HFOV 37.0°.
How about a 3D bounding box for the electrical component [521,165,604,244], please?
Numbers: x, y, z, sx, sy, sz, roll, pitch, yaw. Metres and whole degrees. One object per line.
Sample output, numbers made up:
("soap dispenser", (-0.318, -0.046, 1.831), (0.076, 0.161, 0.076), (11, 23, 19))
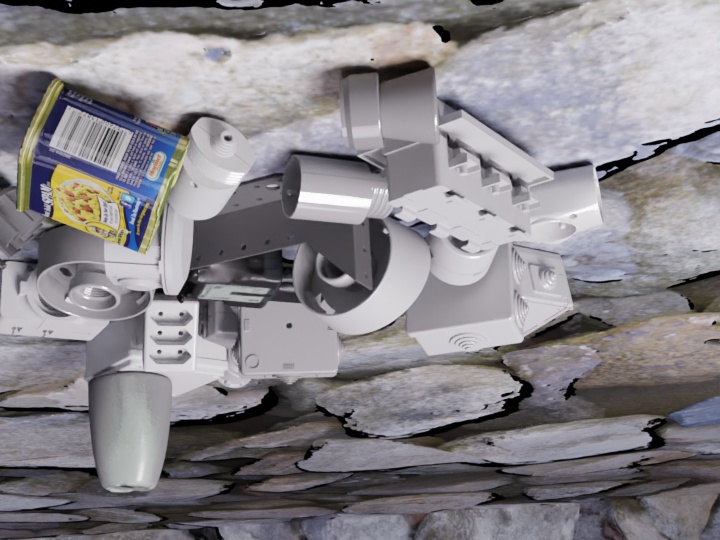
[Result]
("electrical component", (0.140, -0.042, 0.793), (0.077, 0.044, 0.079), (-9, 160, 16))

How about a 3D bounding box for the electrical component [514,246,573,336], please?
("electrical component", (0.138, 0.016, 0.944), (0.062, 0.061, 0.096), (9, 149, -32))

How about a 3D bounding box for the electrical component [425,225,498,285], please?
("electrical component", (0.080, -0.022, 0.827), (0.055, 0.055, 0.047), (0, 157, -9))

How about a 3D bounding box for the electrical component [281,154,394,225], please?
("electrical component", (-0.009, -0.053, 0.738), (0.081, 0.043, 0.043), (4, 159, -22))

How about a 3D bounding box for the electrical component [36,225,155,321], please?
("electrical component", (-0.206, -0.003, 0.854), (0.099, 0.064, 0.099), (0, 147, 0))

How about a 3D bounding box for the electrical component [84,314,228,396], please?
("electrical component", (-0.205, 0.085, 1.081), (0.109, 0.056, 0.109), (12, 156, -37))

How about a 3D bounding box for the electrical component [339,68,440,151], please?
("electrical component", (0.018, -0.093, 0.626), (0.055, 0.045, 0.045), (-4, 161, 4))

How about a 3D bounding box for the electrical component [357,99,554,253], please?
("electrical component", (0.066, -0.058, 0.708), (0.079, 0.063, 0.121), (-16, 157, 33))

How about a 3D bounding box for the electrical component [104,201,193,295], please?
("electrical component", (-0.145, -0.024, 0.747), (0.051, 0.080, 0.080), (4, 160, -2))

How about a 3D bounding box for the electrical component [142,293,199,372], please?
("electrical component", (-0.177, 0.053, 0.994), (0.047, 0.065, 0.077), (2, -171, -13))

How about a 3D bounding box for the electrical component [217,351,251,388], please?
("electrical component", (-0.127, 0.094, 1.141), (0.048, 0.048, 0.062), (6, 152, -25))

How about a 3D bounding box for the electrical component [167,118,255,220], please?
("electrical component", (-0.095, -0.067, 0.685), (0.043, 0.043, 0.081), (5, 159, -22))

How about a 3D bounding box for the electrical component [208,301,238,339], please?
("electrical component", (-0.096, 0.062, 0.993), (0.083, 0.075, 0.047), (2, 170, -16))

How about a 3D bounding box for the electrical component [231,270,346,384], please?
("electrical component", (-0.063, 0.050, 0.943), (0.100, 0.099, 0.048), (-1, 173, -6))

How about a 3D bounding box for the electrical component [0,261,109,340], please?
("electrical component", (-0.261, 0.026, 0.912), (0.089, 0.050, 0.056), (7, 159, -28))

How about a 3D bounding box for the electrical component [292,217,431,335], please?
("electrical component", (0.000, 0.000, 0.818), (0.099, 0.099, 0.064), (-15, 151, 30))

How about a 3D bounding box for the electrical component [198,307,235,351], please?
("electrical component", (-0.129, 0.056, 1.039), (0.040, 0.040, 0.046), (-21, 148, 41))

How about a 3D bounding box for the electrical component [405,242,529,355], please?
("electrical component", (0.086, 0.019, 0.879), (0.100, 0.099, 0.048), (-10, 147, 19))
